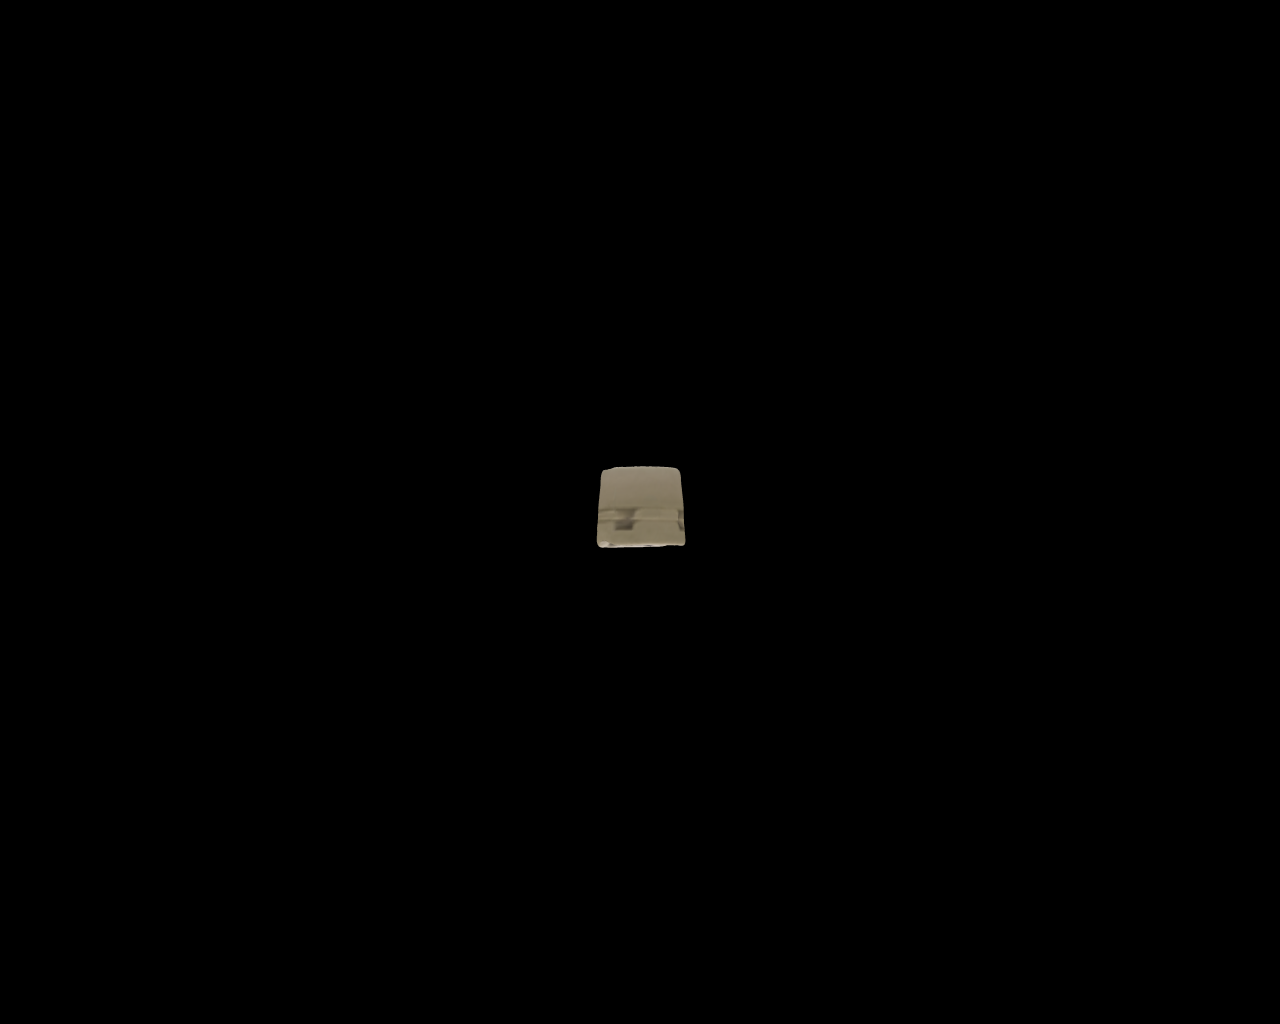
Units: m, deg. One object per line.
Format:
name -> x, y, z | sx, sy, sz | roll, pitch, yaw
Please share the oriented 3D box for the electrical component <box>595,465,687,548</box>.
electrical component -> 0.001, -0.003, 0.650 | 0.055, 0.047, 0.055 | 0, -3, 0
